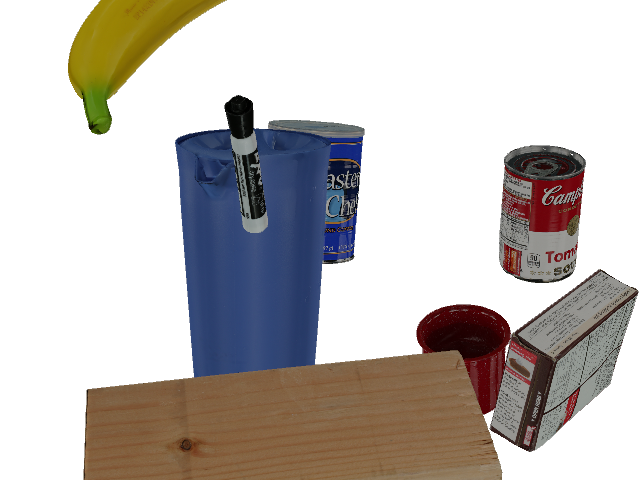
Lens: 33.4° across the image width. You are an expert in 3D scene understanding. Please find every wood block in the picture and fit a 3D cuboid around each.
[{"bbox_3d":[-0.018,0.129,0.576,0.206,0.090,0.091,-5,39,-6],"label":"wood block"}]

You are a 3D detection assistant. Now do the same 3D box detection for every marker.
[{"bbox_3d":[-0.051,-0.052,0.740,0.020,0.020,0.121,0,-42,4],"label":"marker"}]

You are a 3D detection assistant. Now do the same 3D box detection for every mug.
[{"bbox_3d":[0.150,0.117,1.087,0.093,0.081,0.117,9,36,23],"label":"mug"}]

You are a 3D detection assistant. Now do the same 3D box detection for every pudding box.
[{"bbox_3d":[0.171,0.083,0.747,0.039,0.090,0.113,29,42,32],"label":"pudding box"}]

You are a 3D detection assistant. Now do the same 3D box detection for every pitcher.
[{"bbox_3d":[-0.054,0.022,0.949,0.149,0.243,0.145,-5,17,-21],"label":"pitcher"}]

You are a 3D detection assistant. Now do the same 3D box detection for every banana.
[{"bbox_3d":[-0.059,-0.124,0.541,0.070,0.197,0.037,40,-23,19],"label":"banana"}]

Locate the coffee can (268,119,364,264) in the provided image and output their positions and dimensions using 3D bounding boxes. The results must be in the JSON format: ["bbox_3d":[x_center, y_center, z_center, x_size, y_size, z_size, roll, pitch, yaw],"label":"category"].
[{"bbox_3d":[-0.009,-0.054,1.145,0.103,0.140,0.103,4,11,-1],"label":"coffee can"}]

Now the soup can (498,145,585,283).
[{"bbox_3d":[0.191,-0.023,0.924,0.068,0.102,0.068,-1,27,1],"label":"soup can"}]
